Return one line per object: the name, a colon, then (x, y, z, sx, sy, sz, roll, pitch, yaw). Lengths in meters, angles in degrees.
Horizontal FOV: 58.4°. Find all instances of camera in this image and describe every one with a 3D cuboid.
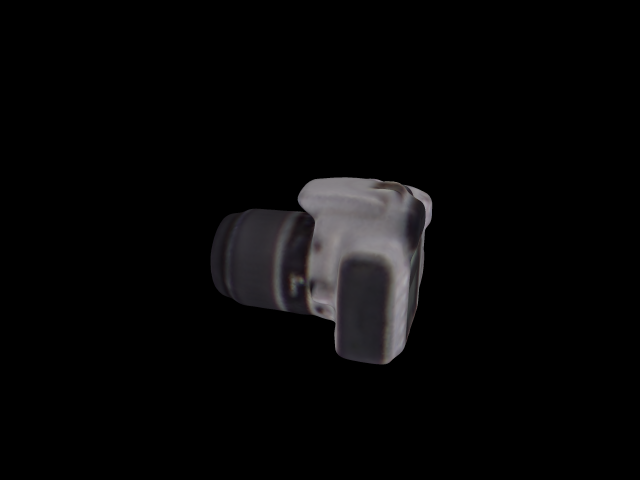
camera: (0.004, 0.001, 0.400, 0.136, 0.101, 0.143, 6, 24, 14)
